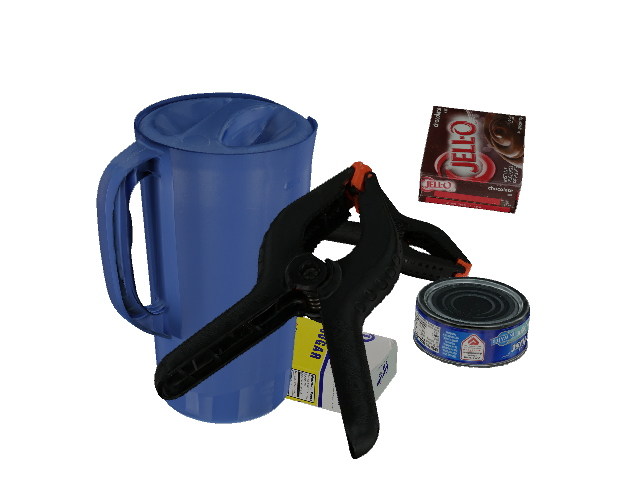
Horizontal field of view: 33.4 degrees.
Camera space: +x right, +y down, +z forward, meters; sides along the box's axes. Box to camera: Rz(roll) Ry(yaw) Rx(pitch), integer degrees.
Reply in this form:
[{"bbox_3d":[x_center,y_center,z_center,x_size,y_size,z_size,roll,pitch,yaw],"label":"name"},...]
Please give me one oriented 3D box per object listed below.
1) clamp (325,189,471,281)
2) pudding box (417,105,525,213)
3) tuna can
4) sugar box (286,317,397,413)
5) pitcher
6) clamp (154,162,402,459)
[{"bbox_3d":[0.078,-0.004,1.266,0.210,0.036,0.164,35,41,25],"label":"clamp"},{"bbox_3d":[0.141,-0.076,0.989,0.090,0.039,0.113,8,40,7],"label":"pudding box"},{"bbox_3d":[0.113,0.059,0.795,0.086,0.034,0.086,1,24,-1],"label":"tuna can"},{"bbox_3d":[-0.023,0.110,1.014,0.176,0.048,0.093,10,25,21],"label":"sugar box"},{"bbox_3d":[-0.082,0.018,0.818,0.149,0.243,0.145,3,25,1],"label":"pitcher"},{"bbox_3d":[0.004,0.034,0.565,0.120,0.171,0.039,25,-26,18],"label":"clamp"}]
